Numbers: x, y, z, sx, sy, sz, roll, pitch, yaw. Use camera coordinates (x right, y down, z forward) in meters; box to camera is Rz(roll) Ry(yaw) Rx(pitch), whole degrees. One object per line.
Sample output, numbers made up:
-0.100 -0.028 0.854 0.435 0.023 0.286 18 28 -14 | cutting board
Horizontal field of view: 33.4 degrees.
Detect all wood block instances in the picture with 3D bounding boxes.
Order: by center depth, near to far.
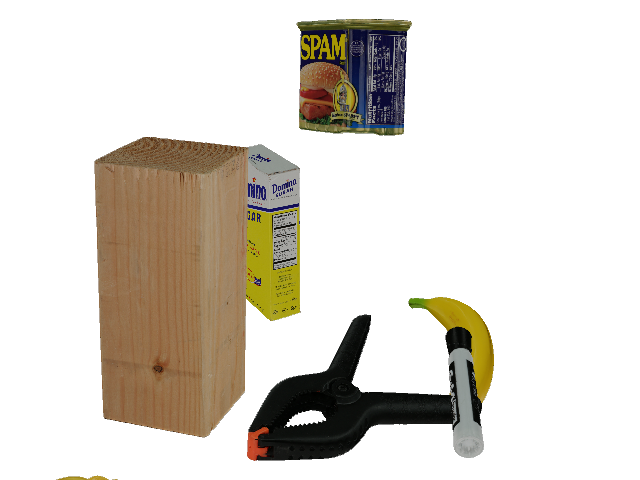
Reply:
-0.112 0.033 0.820 0.091 0.206 0.090 8 19 15 | wood block

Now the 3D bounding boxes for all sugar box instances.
-0.061 -0.009 1.189 0.048 0.176 0.093 -16 28 -26 | sugar box

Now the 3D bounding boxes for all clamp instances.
0.029 0.147 0.947 0.165 0.036 0.209 30 40 35 | clamp

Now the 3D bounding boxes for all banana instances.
0.146 0.115 1.110 0.069 0.037 0.198 -25 32 6 | banana

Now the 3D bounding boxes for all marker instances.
0.096 0.098 0.719 0.020 0.020 0.121 0 32 4 | marker

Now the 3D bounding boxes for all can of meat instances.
0.023 -0.125 0.816 0.057 0.084 0.102 -4 11 -29 | can of meat

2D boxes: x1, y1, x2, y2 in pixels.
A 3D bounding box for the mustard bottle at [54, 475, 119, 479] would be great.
-0.222 0.235 0.850 0.096 0.058 0.191 8 15 28 | mustard bottle
